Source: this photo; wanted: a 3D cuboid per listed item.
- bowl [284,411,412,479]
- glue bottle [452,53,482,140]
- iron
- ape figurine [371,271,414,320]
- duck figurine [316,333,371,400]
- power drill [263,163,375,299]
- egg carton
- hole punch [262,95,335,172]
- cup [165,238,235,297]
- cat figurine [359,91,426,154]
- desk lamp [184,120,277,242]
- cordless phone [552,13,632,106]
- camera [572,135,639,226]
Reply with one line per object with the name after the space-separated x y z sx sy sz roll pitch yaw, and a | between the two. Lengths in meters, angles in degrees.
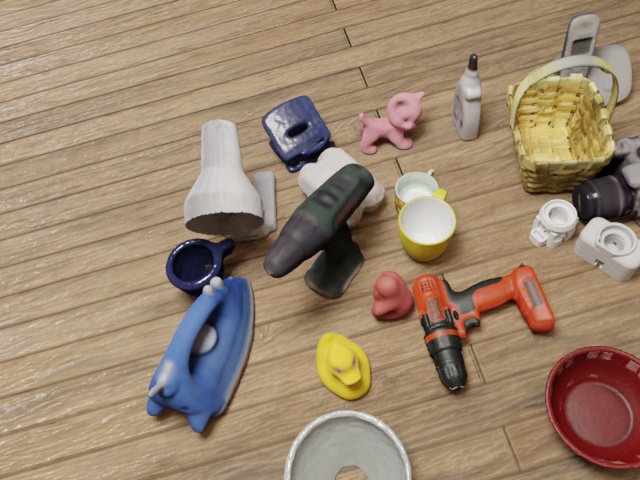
0.039 0.319 0.763 0.167 0.075 0.167 -4 60 6 | bowl
0.261 -0.256 1.000 0.037 0.173 0.078 -12 59 2 | glue bottle
-0.175 0.142 0.856 0.118 0.142 0.258 13 63 15 | iron
0.106 0.081 0.878 0.076 0.092 0.078 32 70 23 | ape figurine
0.031 0.176 0.839 0.077 0.086 0.104 -28 60 -8 | duck figurine
0.008 0.003 0.869 0.075 0.209 0.230 26 67 21 | power drill
0.034 -0.092 1.000 0.107 0.069 0.150 -39 62 -14 | egg carton
-0.039 -0.198 1.059 0.109 0.091 0.101 -31 61 -9 | hole punch
-0.182 0.049 0.937 0.118 0.095 0.091 -34 61 -11 | cup
0.130 -0.221 1.032 0.127 0.118 0.067 -9 60 3 | cat figurine
-0.144 -0.078 0.935 0.118 0.214 0.203 -7 60 4 | desk lamp
0.478 -0.316 0.996 0.147 0.185 0.094 -14 59 0 | cordless phone
0.478 -0.091 0.917 0.137 0.101 0.143 -12 60 2 | camera
